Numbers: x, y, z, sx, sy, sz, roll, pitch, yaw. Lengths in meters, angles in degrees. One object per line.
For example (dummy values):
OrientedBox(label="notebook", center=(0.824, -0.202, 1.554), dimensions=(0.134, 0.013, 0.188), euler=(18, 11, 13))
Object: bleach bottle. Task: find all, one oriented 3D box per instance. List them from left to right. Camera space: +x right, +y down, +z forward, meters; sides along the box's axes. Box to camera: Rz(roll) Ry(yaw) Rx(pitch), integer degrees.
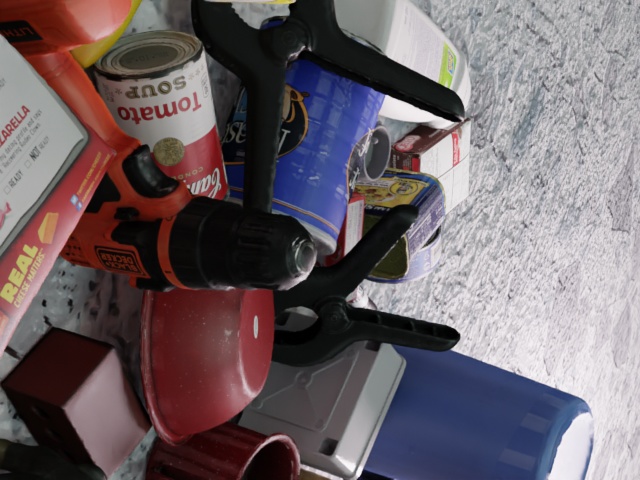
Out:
OrientedBox(label="bleach bottle", center=(0.076, -0.143, 0.931), dimensions=(0.250, 0.068, 0.102), euler=(18, 87, -63))

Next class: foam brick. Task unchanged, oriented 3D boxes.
OrientedBox(label="foam brick", center=(-0.147, 0.101, 0.652), dimensions=(0.051, 0.053, 0.078), euler=(-54, 143, -35))

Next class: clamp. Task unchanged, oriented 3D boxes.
OrientedBox(label="clamp", center=(-0.011, -0.126, 0.690), dimensions=(0.164, 0.036, 0.210), euler=(-24, 90, -11))
OrientedBox(label="clamp", center=(0.019, 0.057, 0.799), dimensions=(0.120, 0.171, 0.039), euler=(62, 12, -13))

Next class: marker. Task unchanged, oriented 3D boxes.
OrientedBox(label="marker", center=(0.026, 0.041, 0.961), dimensions=(0.020, 0.020, 0.121), euler=(-66, 149, -18))

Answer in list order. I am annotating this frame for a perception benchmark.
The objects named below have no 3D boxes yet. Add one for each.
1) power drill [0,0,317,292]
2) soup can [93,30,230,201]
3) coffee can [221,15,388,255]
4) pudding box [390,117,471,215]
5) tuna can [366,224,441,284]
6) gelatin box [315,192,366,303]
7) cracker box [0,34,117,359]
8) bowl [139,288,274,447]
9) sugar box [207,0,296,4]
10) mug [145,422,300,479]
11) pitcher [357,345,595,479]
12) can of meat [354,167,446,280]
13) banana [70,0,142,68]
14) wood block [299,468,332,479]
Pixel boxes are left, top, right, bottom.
OrientedBox(label="power drill", center=(-0.101, -0.052, 0.557), dimensions=(0.057, 0.185, 0.187), euler=(-50, 132, -39))
OrientedBox(label="soup can", center=(-0.096, -0.069, 0.654), dimensions=(0.068, 0.069, 0.102), euler=(-44, 138, -43))
OrientedBox(label="coffee can", center=(-0.017, -0.072, 0.755), dimensions=(0.102, 0.103, 0.140), euler=(34, 72, -59))
OrientedBox(label="pudding box", center=(0.108, -0.065, 1.040), dimensions=(0.113, 0.039, 0.090), euler=(-35, 132, -47))
OrientedBox(label="tuna can", center=(0.065, 0.003, 0.944), dimensions=(0.086, 0.086, 0.034), euler=(-43, 138, -44))
OrientedBox(label="gelatin box", center=(-0.005, 0.001, 0.834), dimensions=(0.030, 0.073, 0.089), euler=(-22, 120, -55))
OrientedBox(label="cracker box", center=(-0.203, -0.038, 0.434), dimensions=(0.213, 0.072, 0.164), euler=(49, 54, -40))
OrientedBox(label="bowl", center=(-0.068, 0.058, 0.716), dimensions=(0.162, 0.055, 0.162), euler=(1, 90, -78))
OrientedBox(label="sugar box", center=(-0.101, -0.164, 0.538), dimensions=(0.175, 0.093, 0.048), euler=(13, 92, -45))
OrientedBox(label="mug", center=(-0.079, 0.174, 0.770), dimensions=(0.117, 0.082, 0.093), euler=(8, 94, -61))
OrientedBox(label="pitcher", center=(0.102, 0.162, 0.913), dimensions=(0.149, 0.243, 0.145), euler=(43, 67, -52))
OrientedBox(label="can of meat", center=(0.044, -0.019, 0.886), dimensions=(0.083, 0.102, 0.057), euler=(-47, 138, -45))
OrientedBox(label="banana", center=(-0.115, -0.198, 0.606), dimensions=(0.069, 0.037, 0.198), euler=(-9, 109, -40))
OrientedBox(label="wood block", center=(0.021, 0.247, 0.847), dimensions=(0.090, 0.206, 0.090), euler=(-66, 148, -17))
